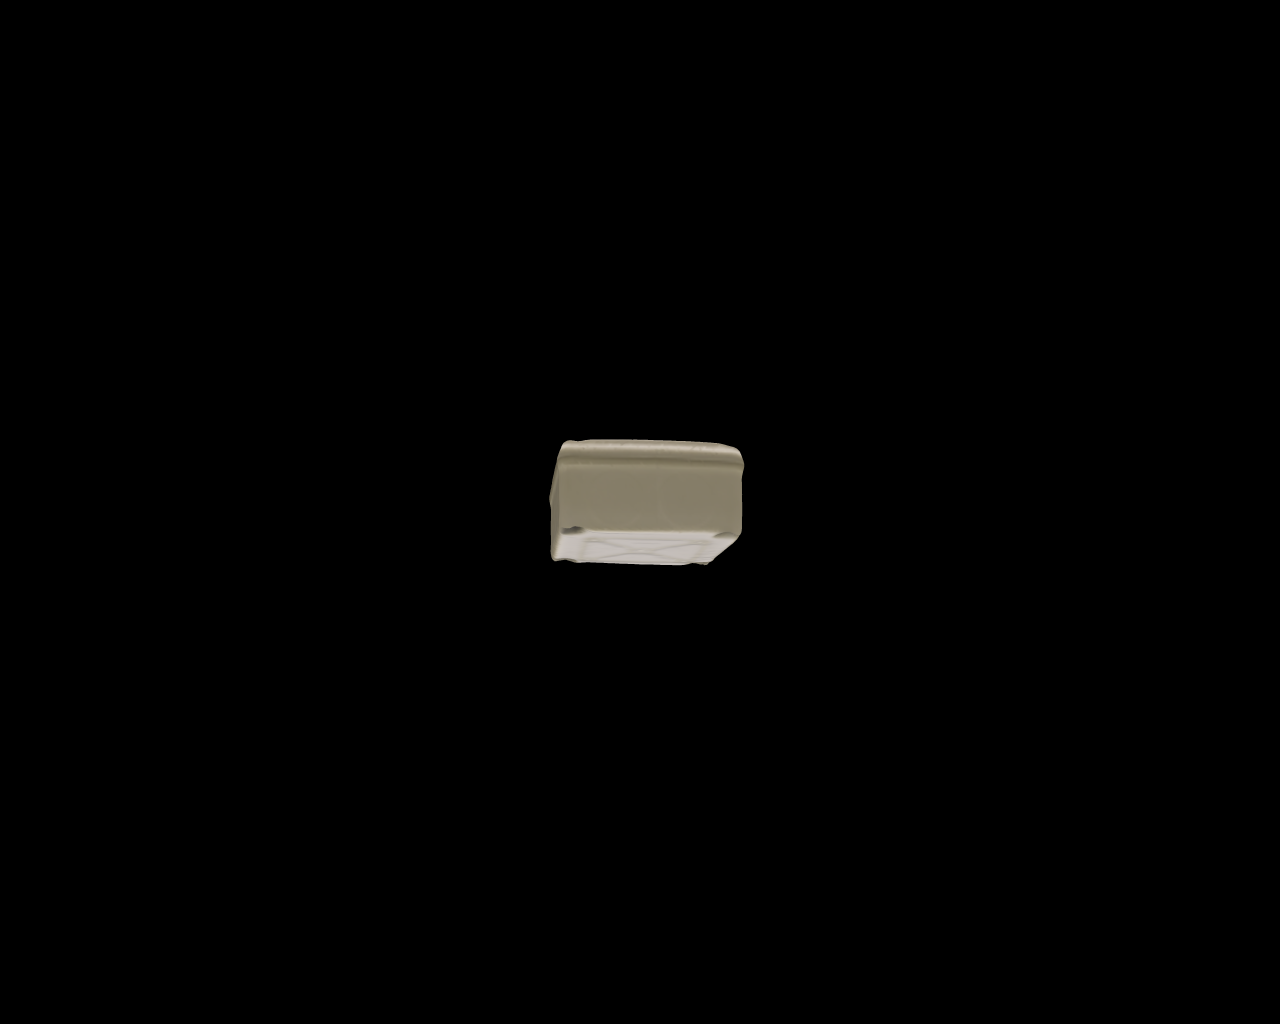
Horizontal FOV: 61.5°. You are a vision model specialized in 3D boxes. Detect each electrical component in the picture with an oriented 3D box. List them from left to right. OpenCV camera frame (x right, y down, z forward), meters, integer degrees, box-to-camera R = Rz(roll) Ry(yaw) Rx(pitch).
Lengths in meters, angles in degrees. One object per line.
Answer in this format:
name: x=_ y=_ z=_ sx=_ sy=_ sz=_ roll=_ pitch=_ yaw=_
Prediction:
electrical component: x=0.001 y=-0.003 z=0.650 sx=0.109 sy=0.056 sz=0.108 roll=2 pitch=-13 yaw=-7
